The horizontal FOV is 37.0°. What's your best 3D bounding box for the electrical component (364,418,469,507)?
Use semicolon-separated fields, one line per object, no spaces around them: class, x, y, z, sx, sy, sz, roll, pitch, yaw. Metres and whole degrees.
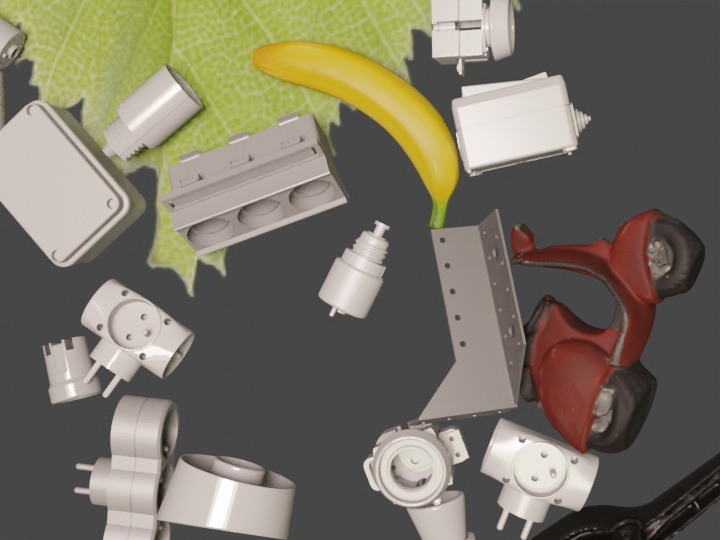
electrical component;0.040;0.144;0.803;0.078;0.057;0.058;-21;89;8

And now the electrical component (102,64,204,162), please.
electrical component;-0.165;-0.115;0.828;0.081;0.043;0.043;-39;87;7

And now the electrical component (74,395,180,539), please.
electrical component;-0.186;0.166;0.836;0.074;0.052;0.138;5;93;7

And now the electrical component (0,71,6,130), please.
electrical component;-0.306;-0.132;0.841;0.055;0.055;0.047;-1;88;8

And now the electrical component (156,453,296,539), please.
electrical component;-0.098;0.175;0.805;0.099;0.099;0.064;15;88;7

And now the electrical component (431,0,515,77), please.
electrical component;0.084;-0.177;0.792;0.055;0.048;0.066;-1;92;15

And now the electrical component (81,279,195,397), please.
electrical component;-0.182;0.060;0.831;0.077;0.044;0.079;33;79;5

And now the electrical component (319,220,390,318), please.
electrical component;0.000;0.000;0.811;0.040;0.040;0.078;27;95;6

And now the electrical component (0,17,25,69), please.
electrical component;-0.298;-0.188;0.845;0.065;0.044;0.044;34;96;0

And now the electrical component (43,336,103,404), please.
electrical component;-0.228;0.079;0.846;0.040;0.040;0.046;-16;84;8

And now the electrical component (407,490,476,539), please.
electrical component;0.063;0.199;0.808;0.045;0.045;0.055;-15;91;8

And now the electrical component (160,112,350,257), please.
electrical component;-0.079;-0.065;0.804;0.121;0.078;0.063;-20;60;8

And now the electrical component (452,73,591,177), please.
electrical component;0.118;-0.108;0.781;0.096;0.062;0.061;-12;90;8

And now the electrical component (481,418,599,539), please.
electrical component;0.127;0.161;0.798;0.077;0.044;0.079;21;95;6

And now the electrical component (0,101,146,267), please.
electrical component;-0.233;-0.066;0.832;0.078;0.057;0.113;-42;87;7
